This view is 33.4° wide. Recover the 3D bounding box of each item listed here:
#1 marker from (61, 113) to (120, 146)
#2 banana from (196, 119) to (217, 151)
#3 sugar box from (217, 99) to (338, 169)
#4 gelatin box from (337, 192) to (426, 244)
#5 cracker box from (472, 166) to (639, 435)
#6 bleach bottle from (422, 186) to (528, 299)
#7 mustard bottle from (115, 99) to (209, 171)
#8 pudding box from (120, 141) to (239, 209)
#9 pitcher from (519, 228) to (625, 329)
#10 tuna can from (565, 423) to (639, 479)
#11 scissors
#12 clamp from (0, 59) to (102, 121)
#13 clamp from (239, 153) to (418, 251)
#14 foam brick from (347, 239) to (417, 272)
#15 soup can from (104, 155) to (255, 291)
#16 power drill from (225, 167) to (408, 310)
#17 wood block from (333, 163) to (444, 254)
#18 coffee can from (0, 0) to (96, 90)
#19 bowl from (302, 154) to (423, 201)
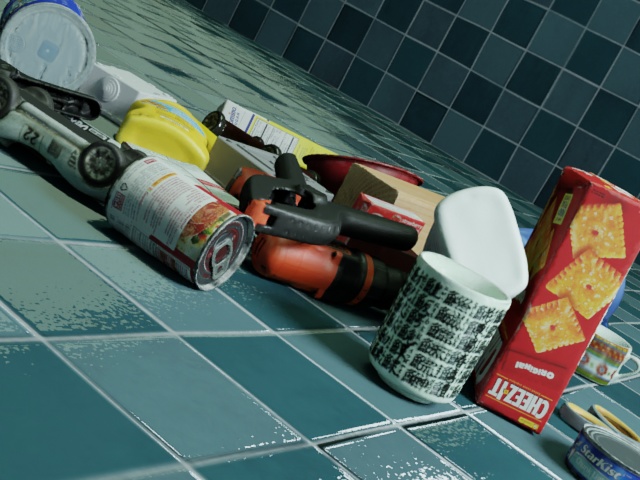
[{"bbox_3d":[-0.248,-0.116,1.086,0.121,0.020,0.020,32,12,21],"label":"marker"},{"bbox_3d":[-0.149,-0.122,1.309,0.198,0.037,0.069,41,-3,43],"label":"banana"},{"bbox_3d":[-0.066,-0.136,1.490,0.176,0.048,0.093,23,-4,-11],"label":"sugar box"},{"bbox_3d":[0.064,-0.005,1.190,0.089,0.073,0.030,18,18,-40],"label":"gelatin box"},{"bbox_3d":[0.210,0.045,0.962,0.072,0.214,0.164,26,11,1],"label":"cracker box"},{"bbox_3d":[0.127,0.032,1.004,0.068,0.102,0.251,-13,-11,-7],"label":"bleach bottle"},{"bbox_3d":[-0.169,-0.116,1.171,0.096,0.058,0.191,27,12,-12],"label":"mustard bottle"},{"bbox_3d":[-0.134,-0.046,1.001,0.089,0.039,0.114,16,14,-41],"label":"pudding box"},{"bbox_3d":[0.281,0.055,1.337,0.149,0.145,0.242,21,9,37],"label":"pitcher"},{"bbox_3d":[0.245,0.188,0.873,0.086,0.034,0.086,27,12,-6],"label":"tuna can"},{"bbox_3d":[0.286,0.199,0.965,0.096,0.016,0.202,22,13,-21],"label":"scissors"},{"bbox_3d":[-0.302,-0.152,1.052,0.172,0.039,0.120,31,16,18],"label":"clamp"},{"bbox_3d":[-0.019,-0.035,0.964,0.165,0.036,0.209,34,19,26],"label":"clamp"},{"bbox_3d":[0.064,0.021,1.129,0.051,0.053,0.078,23,13,-25],"label":"foam brick"},{"bbox_3d":[-0.112,-0.015,0.842,0.102,0.068,0.068,33,13,22],"label":"soup can"},{"bbox_3d":[-0.007,0.001,1.040,0.184,0.057,0.188,20,14,-33],"label":"power drill"},{"bbox_3d":[0.115,-0.015,1.315,0.205,0.090,0.091,16,16,-44],"label":"wood block"},{"bbox_3d":[-0.312,-0.227,1.212,0.102,0.103,0.140,23,12,-23],"label":"coffee can"},{"bbox_3d":[0.050,-0.066,1.387,0.162,0.055,0.162,11,-7,1],"label":"bowl"}]
